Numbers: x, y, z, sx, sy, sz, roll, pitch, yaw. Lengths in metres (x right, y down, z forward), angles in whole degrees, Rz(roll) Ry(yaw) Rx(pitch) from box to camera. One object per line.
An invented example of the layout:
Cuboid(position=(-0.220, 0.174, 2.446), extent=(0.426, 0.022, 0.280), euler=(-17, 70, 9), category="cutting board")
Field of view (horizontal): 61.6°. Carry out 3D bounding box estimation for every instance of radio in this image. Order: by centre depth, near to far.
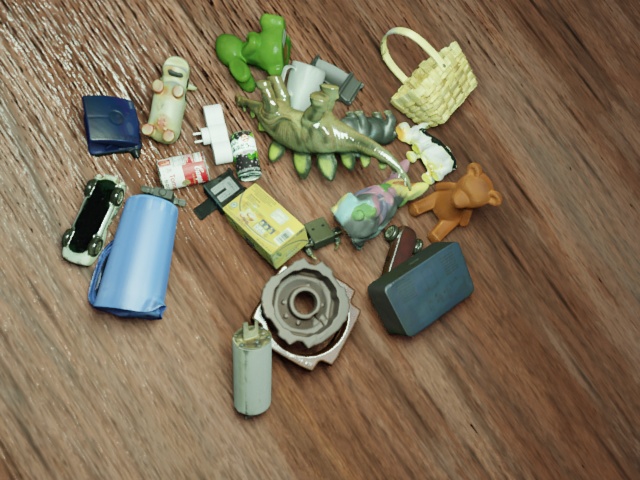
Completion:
Cuboid(position=(0.227, 0.106, 1.179), extent=(0.229, 0.073, 0.131), euler=(-29, 101, -26), category="radio")

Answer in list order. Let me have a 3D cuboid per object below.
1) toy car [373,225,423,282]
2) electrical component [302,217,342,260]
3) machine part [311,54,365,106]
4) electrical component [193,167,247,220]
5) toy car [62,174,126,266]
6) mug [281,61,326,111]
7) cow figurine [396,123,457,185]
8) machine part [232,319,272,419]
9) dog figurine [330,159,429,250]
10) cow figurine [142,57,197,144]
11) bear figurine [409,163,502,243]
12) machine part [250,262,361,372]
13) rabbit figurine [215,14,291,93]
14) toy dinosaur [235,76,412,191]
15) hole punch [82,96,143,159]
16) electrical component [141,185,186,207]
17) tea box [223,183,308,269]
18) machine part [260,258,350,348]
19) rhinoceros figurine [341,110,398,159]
Cuboid(position=(0.170, 0.063, 1.221), extent=(0.089, 0.053, 0.202), euler=(25, 75, -26), category="toy car")
Cuboid(position=(-0.002, -0.005, 1.212), extent=(0.102, 0.045, 0.078), euler=(-27, 56, -17), category="electrical component")
Cuboid(position=(0.034, -0.389, 1.304), extent=(0.139, 0.039, 0.084), euler=(35, 79, -3), category="machine part")
Cuboid(position=(-0.225, -0.096, 1.187), extent=(0.119, 0.048, 0.075), euler=(-35, 85, -17), category="electrical component")
Cuboid(position=(-0.474, -0.045, 1.127), extent=(0.073, 0.056, 0.201), euler=(18, 74, 0), category="toy car")
Cuboid(position=(-0.046, -0.353, 1.243), extent=(0.109, 0.081, 0.107), euler=(-1, 111, -48), category="mug")
Cuboid(position=(0.259, -0.224, 1.293), extent=(0.098, 0.068, 0.167), euler=(-35, 89, -21), category="cow figurine")
Cuboid(position=(-0.134, 0.259, 1.066), extent=(0.079, 0.079, 0.243), euler=(-4, 117, -11), category="machine part")
Cuboid(position=(0.136, -0.088, 1.190), extent=(0.219, 0.191, 0.108), euler=(-39, 81, 0), category="dog figurine")
Cuboid(position=(-0.328, -0.308, 1.188), extent=(0.085, 0.127, 0.194), euler=(11, 90, -7), category="cow figurine")
Cuboid(position=(0.305, -0.081, 1.204), extent=(0.132, 0.196, 0.120), euler=(-34, 89, -14), category="bear figurine")
Cuboid(position=(-0.032, 0.161, 1.146), extent=(0.201, 0.087, 0.201), euler=(31, 75, -4), category="machine part")
Cuboid(position=(-0.161, -0.428, 1.255), extent=(0.170, 0.121, 0.159), euler=(3, 84, 9), category="rabbit figurine")
Cuboid(position=(-0.008, -0.234, 1.162), extent=(0.472, 0.198, 0.105), euler=(23, 39, 27), category="toy dinosaur")
Cuboid(position=(-0.451, -0.250, 1.160), extent=(0.116, 0.092, 0.142), euler=(-11, 77, -16), category="hole punch")
Cuboid(position=(-0.336, -0.094, 1.157), extent=(0.094, 0.063, 0.021), euler=(15, 75, -8), category="electrical component")
Cuboid(position=(-0.117, -0.031, 1.150), extent=(0.098, 0.068, 0.170), euler=(-38, 60, -15), category="tea box")
Cuboid(position=(-0.032, 0.128, 1.081), extent=(0.179, 0.056, 0.179), euler=(2, 78, -11), category="machine part")
Cuboid(position=(0.092, -0.249, 1.262), extent=(0.190, 0.073, 0.112), euler=(-15, 108, -23), category="rhinoceros figurine")
